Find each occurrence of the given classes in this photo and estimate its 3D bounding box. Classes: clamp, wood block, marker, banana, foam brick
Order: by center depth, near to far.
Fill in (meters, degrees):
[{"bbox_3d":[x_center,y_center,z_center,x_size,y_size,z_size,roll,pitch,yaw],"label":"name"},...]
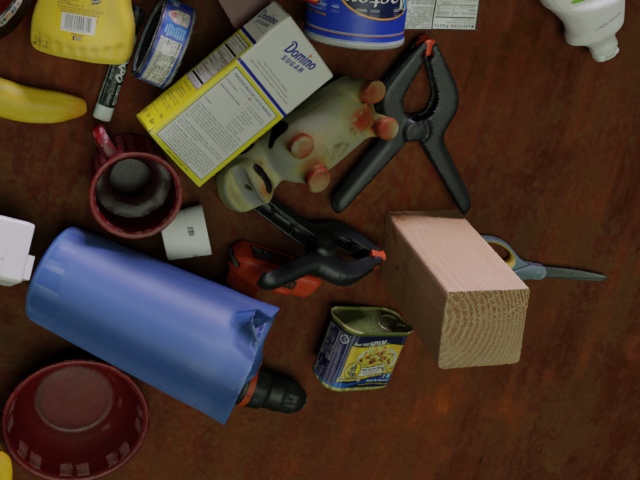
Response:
[{"bbox_3d":[-0.324,-0.160,1.035,0.197,0.037,0.070,35,102,-26],"label":"banana"},{"bbox_3d":[-0.071,-0.233,1.062,0.051,0.053,0.078,-31,117,0],"label":"foam brick"},{"bbox_3d":[-0.201,-0.178,1.070,0.020,0.020,0.121,15,108,-21],"label":"marker"},{"bbox_3d":[0.140,0.048,1.160,0.090,0.206,0.090,-3,115,-14],"label":"wood block"},{"bbox_3d":[0.111,-0.118,1.172,0.164,0.036,0.210,6,112,-19],"label":"clamp"},{"bbox_3d":[-0.008,0.001,1.177,0.171,0.120,0.039,4,154,-37],"label":"clamp"}]

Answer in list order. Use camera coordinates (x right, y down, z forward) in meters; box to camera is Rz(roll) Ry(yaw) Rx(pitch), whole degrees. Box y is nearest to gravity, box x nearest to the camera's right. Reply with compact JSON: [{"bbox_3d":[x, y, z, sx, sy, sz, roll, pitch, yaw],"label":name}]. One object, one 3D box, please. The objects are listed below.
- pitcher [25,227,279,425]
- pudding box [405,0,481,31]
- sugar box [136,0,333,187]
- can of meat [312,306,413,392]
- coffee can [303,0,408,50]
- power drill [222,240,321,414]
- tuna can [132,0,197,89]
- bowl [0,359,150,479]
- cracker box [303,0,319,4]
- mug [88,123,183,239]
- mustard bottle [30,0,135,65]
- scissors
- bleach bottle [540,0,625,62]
[{"bbox_3d":[-0.176,0.089,1.110,0.243,0.145,0.149,25,95,0],"label":"pitcher"},{"bbox_3d":[0.123,-0.274,1.104,0.090,0.039,0.113,-2,117,-15],"label":"pudding box"},{"bbox_3d":[-0.082,-0.142,1.044,0.176,0.048,0.093,-40,136,1],"label":"sugar box"},{"bbox_3d":[0.048,0.128,1.246,0.101,0.057,0.084,3,116,-37],"label":"can of meat"},{"bbox_3d":[0.040,-0.267,1.048,0.102,0.103,0.140,0,114,-15],"label":"coffee can"},{"bbox_3d":[-0.070,0.105,1.213,0.184,0.057,0.188,19,108,-22],"label":"power drill"},{"bbox_3d":[-0.153,-0.193,1.039,0.033,0.086,0.086,20,107,-20],"label":"tuna can"},{"bbox_3d":[-0.274,0.192,1.198,0.162,0.055,0.162,-6,115,-13],"label":"bowl"},{"bbox_3d":[-0.032,-0.348,0.960,0.164,0.072,0.214,33,106,17],"label":"cracker box"},{"bbox_3d":[-0.197,-0.068,1.085,0.093,0.081,0.117,-32,118,0],"label":"mug"},{"bbox_3d":[-0.215,-0.267,1.001,0.096,0.058,0.192,11,111,0],"label":"mustard bottle"},{"bbox_3d":[0.249,0.053,1.300,0.201,0.016,0.096,21,108,-23],"label":"scissors"},{"bbox_3d":[0.251,-0.291,1.118,0.102,0.068,0.250,-33,120,1],"label":"bleach bottle"}]
